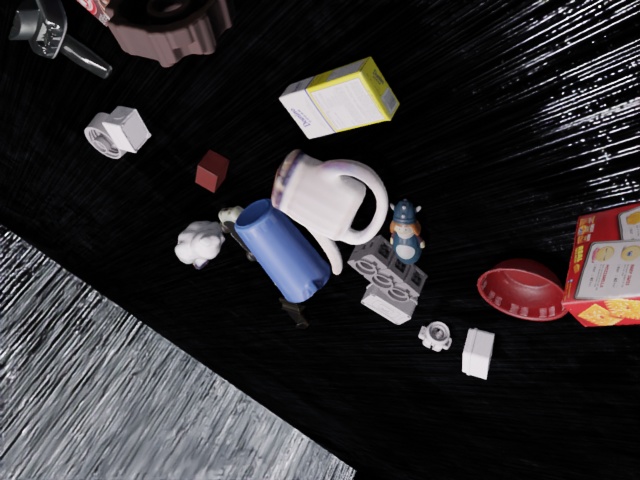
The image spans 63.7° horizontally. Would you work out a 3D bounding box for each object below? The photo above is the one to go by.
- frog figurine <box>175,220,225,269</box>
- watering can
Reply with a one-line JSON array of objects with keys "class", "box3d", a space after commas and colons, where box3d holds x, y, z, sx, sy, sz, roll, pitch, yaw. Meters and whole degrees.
[{"class": "frog figurine", "box3d": [-0.316, 0.004, 1.349, 0.123, 0.138, 0.158, 58, 170, 6]}, {"class": "watering can", "box3d": [0.003, -0.051, 1.016, 0.224, 0.106, 0.340, 29, 145, 2]}]
